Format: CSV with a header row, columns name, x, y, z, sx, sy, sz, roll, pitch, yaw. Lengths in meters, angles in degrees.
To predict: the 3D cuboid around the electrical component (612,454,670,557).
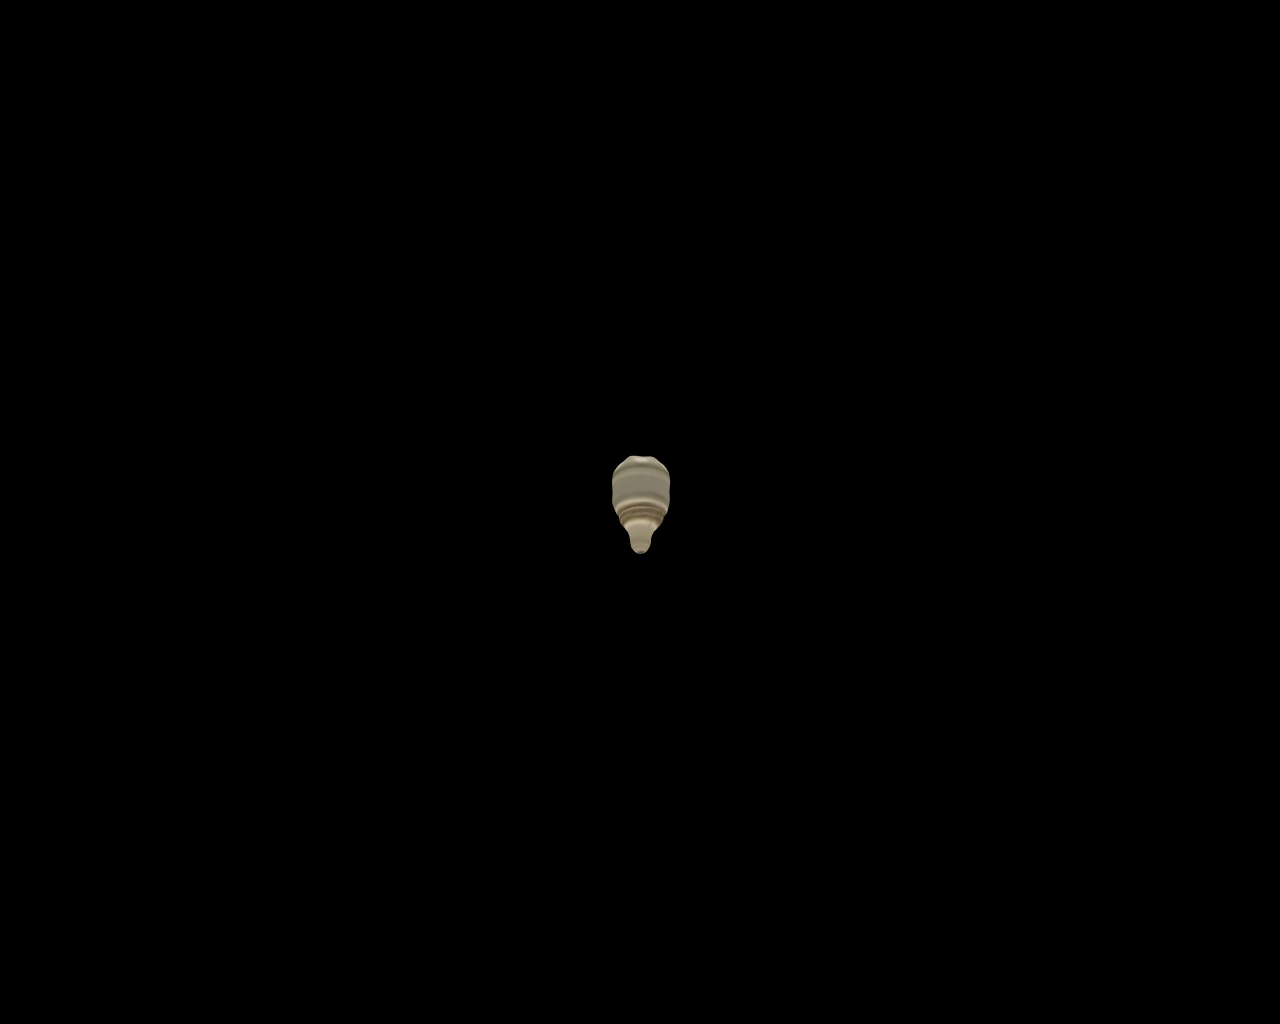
name,x,y,z,sx,sy,sz,roll,pitch,yaw
electrical component,0.001,-0.003,0.650,0.035,0.061,0.035,0,-28,0
